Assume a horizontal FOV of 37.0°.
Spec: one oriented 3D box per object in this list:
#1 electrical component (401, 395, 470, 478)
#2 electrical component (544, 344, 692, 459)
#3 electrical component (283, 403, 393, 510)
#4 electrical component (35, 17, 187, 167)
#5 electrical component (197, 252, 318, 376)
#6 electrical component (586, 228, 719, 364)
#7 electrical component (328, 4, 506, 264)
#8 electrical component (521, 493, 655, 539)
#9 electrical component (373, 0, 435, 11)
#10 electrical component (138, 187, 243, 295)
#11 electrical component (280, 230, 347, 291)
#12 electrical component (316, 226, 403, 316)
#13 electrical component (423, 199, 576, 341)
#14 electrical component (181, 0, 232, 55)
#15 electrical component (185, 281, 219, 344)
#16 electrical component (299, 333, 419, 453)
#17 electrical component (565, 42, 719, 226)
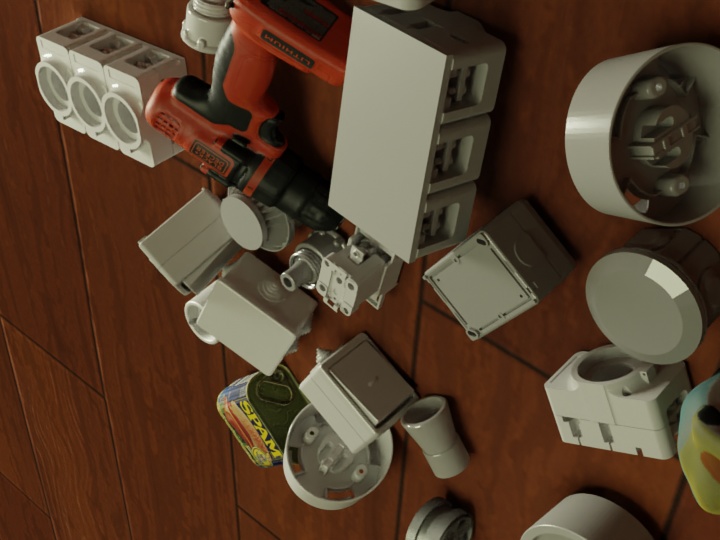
[{"bbox_3d":[0.068,0.147,0.933,0.044,0.044,0.065,-3,122,49],"label":"electrical component"},{"bbox_3d":[0.181,0.089,0.748,0.089,0.050,0.055,2,121,47],"label":"electrical component"},{"bbox_3d":[-0.023,0.173,1.012,0.099,0.099,0.064,45,150,12],"label":"electrical component"},{"bbox_3d":[-0.228,-0.164,0.993,0.150,0.062,0.089,26,136,33],"label":"electrical component"},{"bbox_3d":[-0.096,0.040,1.008,0.100,0.048,0.099,36,143,1],"label":"electrical component"},{"bbox_3d":[0.188,0.015,0.678,0.080,0.051,0.080,29,138,31],"label":"electrical component"},{"bbox_3d":[0.038,-0.095,0.725,0.089,0.062,0.150,37,132,37],"label":"electrical component"},{"bbox_3d":[0.187,0.226,0.845,0.108,0.060,0.108,29,138,31],"label":"electrical component"},{"bbox_3d":[0.013,-0.213,0.667,0.113,0.078,0.057,27,139,32],"label":"electrical component"},{"bbox_3d":[-0.145,-0.027,0.991,0.061,0.096,0.061,48,173,8],"label":"electrical component"},{"bbox_3d":[-0.040,-0.004,0.911,0.048,0.062,0.048,29,138,31],"label":"electrical component"},{"bbox_3d":[0.000,0.000,0.869,0.042,0.064,0.081,40,143,21],"label":"electrical component"},{"bbox_3d":[0.097,0.001,0.761,0.061,0.061,0.096,52,144,1],"label":"electrical component"},{"bbox_3d":[-0.115,-0.205,0.848,0.048,0.048,0.062,36,134,24],"label":"electrical component"},{"bbox_3d":[-0.142,0.042,1.077,0.055,0.047,0.055,29,137,31],"label":"electrical component"},{"bbox_3d":[-0.004,0.103,0.958,0.096,0.062,0.061,50,144,6],"label":"electrical component"},{"bbox_3d":[0.164,-0.074,0.597,0.064,0.099,0.099,9,125,52],"label":"electrical component"}]
